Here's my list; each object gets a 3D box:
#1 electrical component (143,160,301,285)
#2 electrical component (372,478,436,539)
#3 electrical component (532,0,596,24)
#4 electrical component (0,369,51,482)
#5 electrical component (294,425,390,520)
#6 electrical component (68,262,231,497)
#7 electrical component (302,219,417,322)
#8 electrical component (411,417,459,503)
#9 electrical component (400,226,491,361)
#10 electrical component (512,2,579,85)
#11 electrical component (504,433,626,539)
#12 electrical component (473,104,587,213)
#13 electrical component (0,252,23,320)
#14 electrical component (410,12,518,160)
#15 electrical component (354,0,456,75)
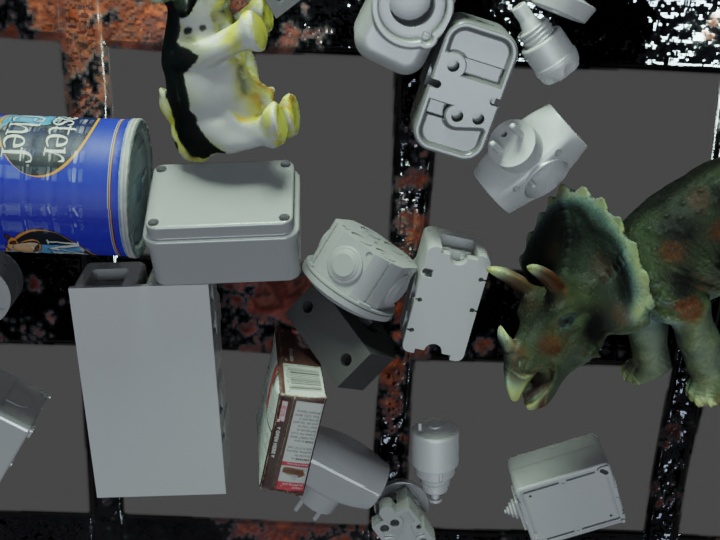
[{"bbox_3d":[-0.101,-0.037,0.805,0.113,0.078,0.057,-2,136,0],"label":"electrical component"},{"bbox_3d":[0.037,0.212,0.927,0.048,0.055,0.066,-32,109,11],"label":"electrical component"},{"bbox_3d":[0.152,-0.209,0.765,0.066,0.048,0.055,20,103,-9],"label":"electrical component"},{"bbox_3d":[-0.310,0.138,0.888,0.061,0.061,0.096,30,109,-12],"label":"electrical component"},{"bbox_3d":[-0.028,0.181,0.921,0.077,0.043,0.079,29,109,-12],"label":"electrical component"},{"bbox_3d":[-0.165,0.087,0.871,0.105,0.060,0.186,-2,112,0],"label":"electrical component"},{"bbox_3d":[0.000,0.000,0.829,0.080,0.080,0.051,29,103,-12],"label":"electrical component"},{"bbox_3d":[0.064,0.162,0.916,0.040,0.040,0.078,-2,112,0],"label":"electrical component"},{"bbox_3d":[0.065,0.017,0.849,0.050,0.055,0.089,12,111,-6],"label":"electrical component"},{"bbox_3d":[0.133,-0.168,0.786,0.035,0.035,0.061,-35,107,12],"label":"electrical component"},{"bbox_3d":[0.168,0.187,0.917,0.096,0.061,0.061,-18,111,6],"label":"electrical component"},{"bbox_3d":[0.120,-0.088,0.800,0.077,0.044,0.079,-41,151,14],"label":"electrical component"},{"bbox_3d":[-0.333,0.041,0.842,0.138,0.073,0.052,-31,109,11],"label":"electrical component"},{"bbox_3d":[0.074,-0.136,0.785,0.054,0.059,0.095,16,111,-7],"label":"electrical component"},{"bbox_3d":[0.036,-0.190,0.762,0.054,0.059,0.095,24,110,-10],"label":"electrical component"}]
